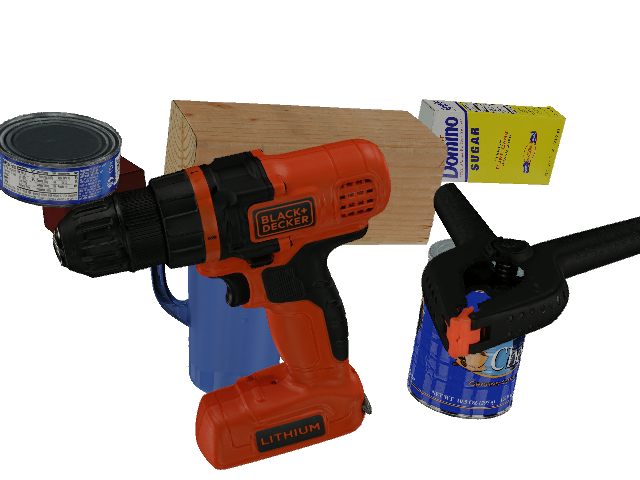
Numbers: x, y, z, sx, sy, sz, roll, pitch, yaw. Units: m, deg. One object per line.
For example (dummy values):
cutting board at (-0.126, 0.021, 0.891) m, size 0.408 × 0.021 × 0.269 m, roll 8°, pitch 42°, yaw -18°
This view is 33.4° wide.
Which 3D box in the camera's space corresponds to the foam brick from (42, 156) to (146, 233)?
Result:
foam brick at (-0.196, -0.037, 0.923) m, size 0.078 × 0.053 × 0.051 m, roll -19°, pitch 32°, yaw -30°

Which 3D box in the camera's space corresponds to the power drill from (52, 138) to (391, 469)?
power drill at (-0.046, 0.041, 0.608) m, size 0.184 × 0.188 × 0.057 m, roll -13°, pitch 34°, yaw -12°

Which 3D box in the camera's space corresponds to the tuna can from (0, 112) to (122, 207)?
tuna can at (-0.180, -0.056, 0.732) m, size 0.086 × 0.034 × 0.086 m, roll 6°, pitch 29°, yaw -4°

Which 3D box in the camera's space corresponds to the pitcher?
pitcher at (-0.107, 0.058, 1.252) m, size 0.149 × 0.243 × 0.144 m, roll 21°, pitch 26°, yaw 34°

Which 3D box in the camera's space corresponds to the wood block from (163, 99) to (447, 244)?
wood block at (-0.014, -0.054, 0.860) m, size 0.205 × 0.091 × 0.090 m, roll 0°, pitch 26°, yaw -21°

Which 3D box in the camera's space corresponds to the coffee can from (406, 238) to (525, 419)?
coffee can at (0.142, 0.081, 1.000) m, size 0.103 × 0.140 × 0.103 m, roll 7°, pitch 20°, yaw -3°

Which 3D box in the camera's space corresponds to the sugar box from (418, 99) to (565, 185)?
sugar box at (0.201, -0.117, 1.292) m, size 0.176 × 0.093 × 0.048 m, roll -1°, pitch 27°, yaw -20°

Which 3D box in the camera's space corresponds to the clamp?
clamp at (0.118, 0.014, 0.724) m, size 0.165 × 0.036 × 0.209 m, roll 14°, pitch 30°, yaw 29°
